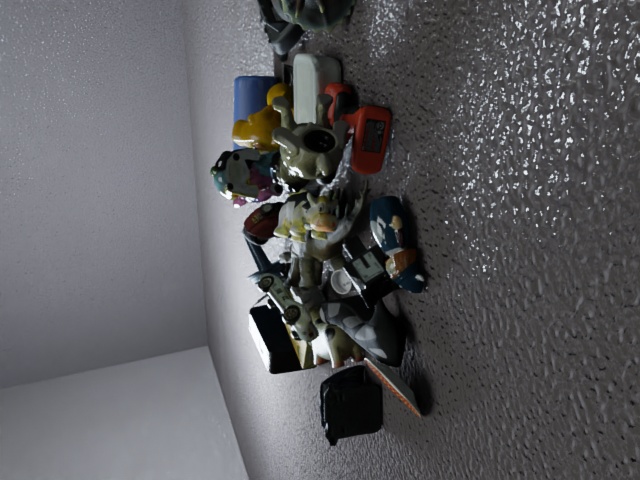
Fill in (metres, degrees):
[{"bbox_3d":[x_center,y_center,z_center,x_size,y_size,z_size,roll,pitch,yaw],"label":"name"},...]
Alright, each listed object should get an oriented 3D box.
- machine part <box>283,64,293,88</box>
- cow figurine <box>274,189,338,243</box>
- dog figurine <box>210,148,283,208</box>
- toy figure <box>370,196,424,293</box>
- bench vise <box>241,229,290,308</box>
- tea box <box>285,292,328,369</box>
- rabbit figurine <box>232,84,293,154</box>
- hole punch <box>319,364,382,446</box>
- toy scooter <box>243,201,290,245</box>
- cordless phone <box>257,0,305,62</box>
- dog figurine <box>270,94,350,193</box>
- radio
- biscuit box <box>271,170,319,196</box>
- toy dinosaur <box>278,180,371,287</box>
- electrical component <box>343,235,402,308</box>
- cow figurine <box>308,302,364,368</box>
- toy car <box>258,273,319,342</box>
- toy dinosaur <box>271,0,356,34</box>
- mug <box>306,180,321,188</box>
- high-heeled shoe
[{"bbox_3d":[-0.041,-0.334,1.140,0.139,0.039,0.084,-127,29,-51],"label":"machine part"},{"bbox_3d":[-0.016,-0.049,0.952,0.167,0.068,0.098,-9,68,59],"label":"cow figurine"},{"bbox_3d":[-0.178,-0.130,1.223,0.219,0.191,0.108,-13,81,59],"label":"dog figurine"},{"bbox_3d":[0.118,0.010,0.824,0.064,0.058,0.154,17,-123,-69],"label":"toy figure"},{"bbox_3d":[-0.150,0.073,1.466,0.240,0.129,0.223,63,180,-2],"label":"bench vise"},{"bbox_3d":[-0.035,0.214,1.312,0.170,0.068,0.098,-118,26,-45],"label":"tea box"},{"bbox_3d":[-0.102,-0.282,1.206,0.162,0.122,0.173,-8,58,56],"label":"rabbit figurine"},{"bbox_3d":[0.053,0.316,1.056,0.092,0.116,0.142,-126,32,-67],"label":"hole punch"},{"bbox_3d":[-0.090,-0.058,1.241,0.075,0.184,0.135,49,122,24],"label":"toy scooter"},{"bbox_3d":[-0.083,-0.444,1.177,0.184,0.089,0.147,94,159,-61],"label":"cordless phone"},{"bbox_3d":[-0.024,-0.123,0.897,0.190,0.121,0.172,100,169,-51],"label":"dog figurine"},{"bbox_3d":[-0.103,0.254,1.425,0.230,0.131,0.073,-132,40,-57],"label":"radio"},{"bbox_3d":[-0.065,-0.153,1.245,0.203,0.063,0.059,-134,39,-59],"label":"biscuit box"},{"bbox_3d":[-0.002,-0.003,1.083,0.471,0.105,0.198,163,102,-65],"label":"toy dinosaur"},{"bbox_3d":[0.079,0.047,0.897,0.119,0.075,0.047,52,175,47],"label":"electrical component"},{"bbox_3d":[0.014,0.198,1.145,0.195,0.085,0.127,165,98,-67],"label":"cow figurine"},{"bbox_3d":[-0.070,0.138,1.126,0.202,0.056,0.073,44,162,46],"label":"toy car"},{"bbox_3d":[-0.041,-0.463,0.983,0.405,0.131,0.192,-143,47,-71],"label":"toy dinosaur"},{"bbox_3d":[-0.034,-0.168,1.102,0.107,0.110,0.080,-101,10,-48],"label":"mug"},{"bbox_3d":[0.073,0.168,0.966,0.248,0.086,0.145,138,122,-61],"label":"high-heeled shoe"}]
